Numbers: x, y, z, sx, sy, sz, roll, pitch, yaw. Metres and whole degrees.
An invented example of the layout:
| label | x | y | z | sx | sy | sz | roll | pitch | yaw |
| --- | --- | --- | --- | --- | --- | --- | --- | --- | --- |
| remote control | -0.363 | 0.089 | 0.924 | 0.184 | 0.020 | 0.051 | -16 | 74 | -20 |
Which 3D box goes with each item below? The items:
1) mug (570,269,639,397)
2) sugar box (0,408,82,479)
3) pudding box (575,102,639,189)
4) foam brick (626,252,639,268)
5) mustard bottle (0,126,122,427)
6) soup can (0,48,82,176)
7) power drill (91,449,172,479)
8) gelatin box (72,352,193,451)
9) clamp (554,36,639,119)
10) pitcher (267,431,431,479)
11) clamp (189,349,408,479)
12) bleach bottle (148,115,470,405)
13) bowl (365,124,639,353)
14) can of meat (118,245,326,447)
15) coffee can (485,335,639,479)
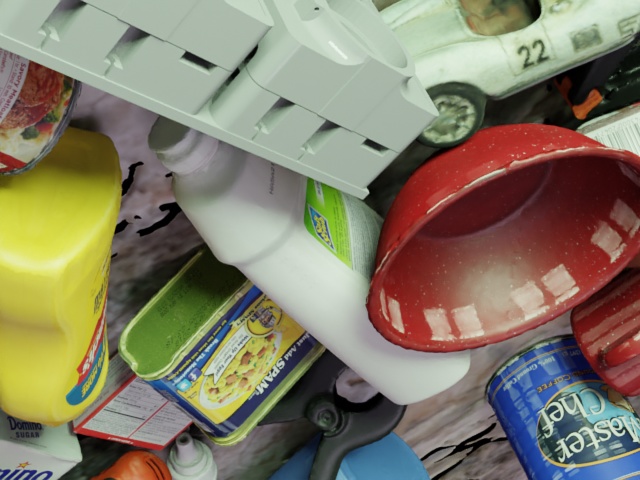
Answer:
| label | x | y | z | sx | sy | sz | roll | pitch | yaw |
| --- | --- | --- | --- | --- | --- | --- | --- | --- | --- |
| mug | 0.236 | 0.066 | 0.779 | 0.082 | 0.093 | 0.117 | -39 | 175 | 28 |
| sugar box | -0.248 | 0.165 | 0.689 | 0.176 | 0.048 | 0.093 | -37 | 143 | 19 |
| pudding box | 0.194 | -0.060 | 0.622 | 0.113 | 0.039 | 0.090 | -20 | 176 | -1 |
| foam brick | 0.217 | -0.021 | 0.675 | 0.078 | 0.051 | 0.053 | -27 | 101 | -21 |
| mustard bottle | -0.138 | 0.039 | 0.553 | 0.058 | 0.096 | 0.192 | 11 | 137 | -5 |
| soup can | -0.157 | -0.074 | 0.428 | 0.069 | 0.068 | 0.102 | -42 | 139 | 22 |
| power drill | -0.203 | 0.215 | 0.698 | 0.185 | 0.057 | 0.187 | -43 | 167 | 19 |
| gelatin box | -0.108 | 0.097 | 0.695 | 0.073 | 0.030 | 0.089 | 23 | 123 | -43 |
| clamp | 0.223 | -0.138 | 0.574 | 0.164 | 0.036 | 0.210 | 20 | 127 | -39 |
| pitcher | -0.011 | 0.257 | 0.862 | 0.243 | 0.145 | 0.149 | -50 | 164 | 26 |
| clamp | 0.007 | 0.131 | 0.745 | 0.171 | 0.039 | 0.120 | -33 | 101 | 11 |
| bleach bottle | -0.004 | 0.001 | 0.591 | 0.068 | 0.102 | 0.250 | -29 | 137 | 19 |
| bowl | 0.092 | -0.009 | 0.556 | 0.162 | 0.055 | 0.162 | -14 | 144 | -11 |
| can of meat | -0.056 | 0.058 | 0.629 | 0.102 | 0.058 | 0.084 | -47 | 134 | -7 |
| coffee can | 0.207 | 0.161 | 0.847 | 0.102 | 0.140 | 0.103 | -15 | 142 | -12 |
